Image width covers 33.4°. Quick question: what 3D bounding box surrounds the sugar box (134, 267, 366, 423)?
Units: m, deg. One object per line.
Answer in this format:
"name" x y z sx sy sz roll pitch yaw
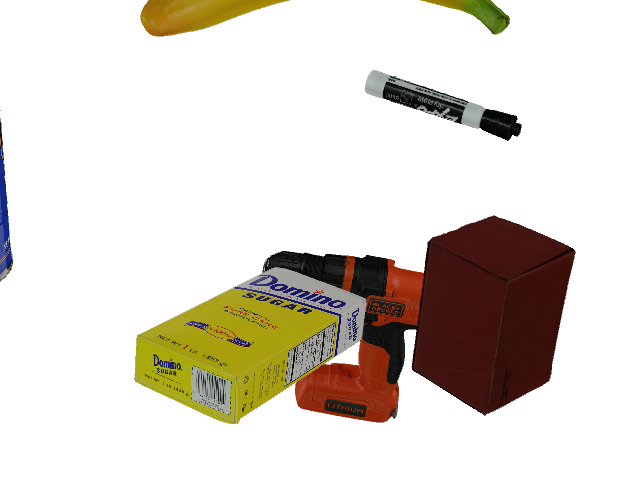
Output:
"sugar box" -0.048 0.073 0.814 0.093 0.048 0.175 19 28 27

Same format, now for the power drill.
"power drill" 0.025 0.093 1.043 0.184 0.188 0.057 11 42 -1

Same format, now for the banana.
"banana" 0.002 -0.142 0.576 0.197 0.069 0.037 -3 -41 -7

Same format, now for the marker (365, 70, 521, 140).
"marker" 0.091 -0.100 0.791 0.121 0.020 0.020 21 7 19

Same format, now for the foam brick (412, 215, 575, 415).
"foam brick" 0.083 0.035 0.525 0.052 0.078 0.051 -18 35 -38

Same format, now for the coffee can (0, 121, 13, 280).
"coffee can" -0.222 -0.048 0.573 0.103 0.140 0.103 3 26 -2
